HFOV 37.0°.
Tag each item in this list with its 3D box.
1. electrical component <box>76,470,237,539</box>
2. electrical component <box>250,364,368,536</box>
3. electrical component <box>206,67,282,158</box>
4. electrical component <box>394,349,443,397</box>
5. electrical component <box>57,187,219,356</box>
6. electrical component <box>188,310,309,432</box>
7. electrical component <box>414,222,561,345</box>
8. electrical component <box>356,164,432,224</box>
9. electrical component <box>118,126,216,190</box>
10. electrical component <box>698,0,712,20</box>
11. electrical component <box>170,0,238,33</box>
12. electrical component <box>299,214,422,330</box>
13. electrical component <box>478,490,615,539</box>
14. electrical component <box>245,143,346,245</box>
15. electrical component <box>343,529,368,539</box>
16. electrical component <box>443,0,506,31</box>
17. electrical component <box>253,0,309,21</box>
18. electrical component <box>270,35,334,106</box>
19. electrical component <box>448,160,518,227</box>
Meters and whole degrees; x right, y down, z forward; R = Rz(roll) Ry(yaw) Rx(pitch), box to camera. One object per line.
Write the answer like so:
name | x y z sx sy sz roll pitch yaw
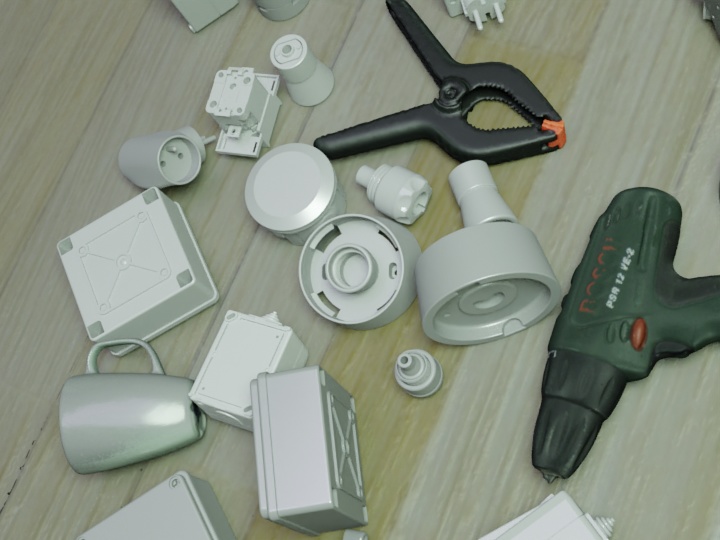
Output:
electrical component | -0.152 0.233 0.845 0.109 0.056 0.108 -33 64 4
electrical component | -0.037 0.138 0.814 0.056 0.108 0.108 -11 68 11
electrical component | -0.105 -0.146 0.965 0.042 0.064 0.081 8 74 22
electrical component | 0.043 0.077 0.836 0.035 0.061 0.035 -6 69 17
electrical component | -0.195 0.002 0.944 0.109 0.056 0.108 -30 65 6
electrical component | -0.086 0.081 0.881 0.062 0.061 0.096 14 68 23
electrical component | 0.093 0.005 0.824 0.108 0.108 0.060 -20 60 10
electrical component | 0.026 -0.068 0.906 0.062 0.043 0.043 29 82 26
electrical component | -0.167 -0.106 0.975 0.079 0.043 0.077 -30 22 -32
electrical component | 0.311 -0.224 0.870 0.081 0.043 0.043 6 73 20
electrical component | -0.162 -0.284 1.016 0.061 0.096 0.061 -33 65 4
electrical component | 0.000 0.000 0.891 0.099 0.064 0.099 -2 84 17
electrical component | 0.135 0.197 0.762 0.096 0.061 0.061 -37 64 2
electrical component | -0.054 -0.064 0.925 0.080 0.051 0.080 -6 69 16
electrical component | 0.010 0.230 0.801 0.055 0.048 0.066 2 71 27
electrical component | 0.105 -0.244 0.942 0.066 0.047 0.076 -18 66 11
electrical component | -0.080 -0.270 1.012 0.055 0.047 0.055 -6 69 16
electrical component | -0.054 -0.180 0.960 0.044 0.065 0.044 -6 69 16
electrical component | 0.098 -0.057 0.880 0.044 0.044 0.065 -24 61 9
